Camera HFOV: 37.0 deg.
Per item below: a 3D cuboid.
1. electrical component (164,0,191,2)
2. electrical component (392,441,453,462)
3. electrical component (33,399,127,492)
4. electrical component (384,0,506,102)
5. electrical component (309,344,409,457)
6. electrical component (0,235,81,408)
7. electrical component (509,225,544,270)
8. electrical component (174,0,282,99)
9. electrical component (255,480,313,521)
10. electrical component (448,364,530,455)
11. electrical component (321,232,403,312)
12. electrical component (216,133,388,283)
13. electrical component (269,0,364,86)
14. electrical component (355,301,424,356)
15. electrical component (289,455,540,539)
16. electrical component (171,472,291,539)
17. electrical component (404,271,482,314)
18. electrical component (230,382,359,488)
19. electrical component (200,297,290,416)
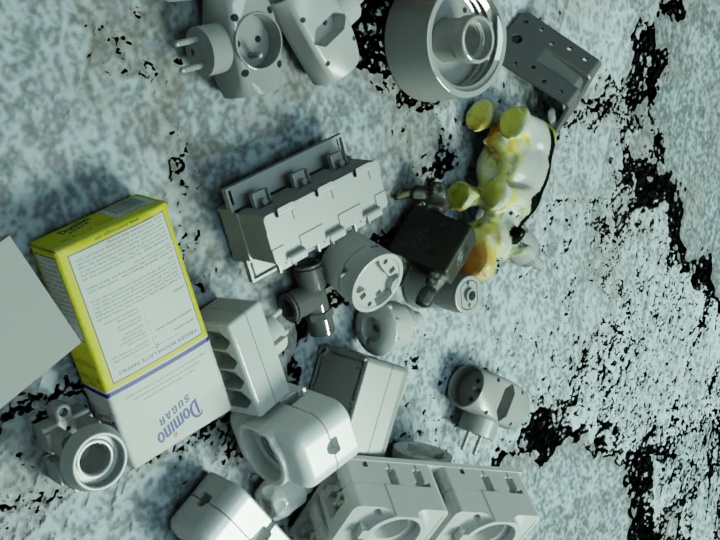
[{"bbox_3d":[-0.110,-0.228,0.756,0.096,0.061,0.061,-30,116,-34],"label":"electrical component"},{"bbox_3d":[0.053,0.188,0.984,0.055,0.055,0.047,5,99,-42],"label":"electrical component"},{"bbox_3d":[-0.195,0.127,0.753,0.048,0.055,0.066,-25,114,-35],"label":"electrical component"},{"bbox_3d":[0.081,-0.199,0.930,0.108,0.060,0.108,-9,104,-40],"label":"electrical component"},{"bbox_3d":[-0.006,0.118,0.913,0.061,0.062,0.096,20,85,-42],"label":"electrical component"},{"bbox_3d":[-0.267,0.053,0.670,0.150,0.062,0.089,-43,123,-27],"label":"electrical component"},{"bbox_3d":[0.160,-0.019,1.052,0.061,0.035,0.035,39,73,-41],"label":"electrical component"},{"bbox_3d":[-0.101,-0.163,0.787,0.079,0.044,0.077,-24,113,-36],"label":"electrical component"},{"bbox_3d":[-0.056,0.181,0.899,0.061,0.035,0.035,-30,117,-37],"label":"electrical component"},{"bbox_3d":[0.118,0.140,1.039,0.077,0.043,0.079,29,80,-41],"label":"electrical component"},{"bbox_3d":[0.000,0.000,0.896,0.055,0.047,0.055,-27,135,-30],"label":"electrical component"},{"bbox_3d":[-0.042,-0.049,0.849,0.121,0.063,0.078,-30,117,-34],"label":"electrical component"},{"bbox_3d":[-0.026,-0.200,0.847,0.079,0.043,0.077,-48,126,-24],"label":"electrical component"},{"bbox_3d":[0.030,0.048,0.944,0.062,0.048,0.048,-8,103,-47],"label":"electrical component"},{"bbox_3d":[0.049,0.221,0.922,0.186,0.060,0.105,10,127,-29],"label":"electrical component"},{"bbox_3d":[-0.102,0.214,0.852,0.059,0.054,0.095,-50,126,-23],"label":"electrical component"},{"bbox_3d":[0.077,0.018,0.964,0.044,0.065,0.044,-9,104,-40],"label":"electrical component"},{"bbox_3d":[-0.056,0.130,0.848,0.059,0.095,0.053,-32,118,-33],"label":"electrical component"},{"bbox_3d":[-0.083,0.058,0.845,0.076,0.047,0.083,-39,122,-43],"label":"electrical component"}]
